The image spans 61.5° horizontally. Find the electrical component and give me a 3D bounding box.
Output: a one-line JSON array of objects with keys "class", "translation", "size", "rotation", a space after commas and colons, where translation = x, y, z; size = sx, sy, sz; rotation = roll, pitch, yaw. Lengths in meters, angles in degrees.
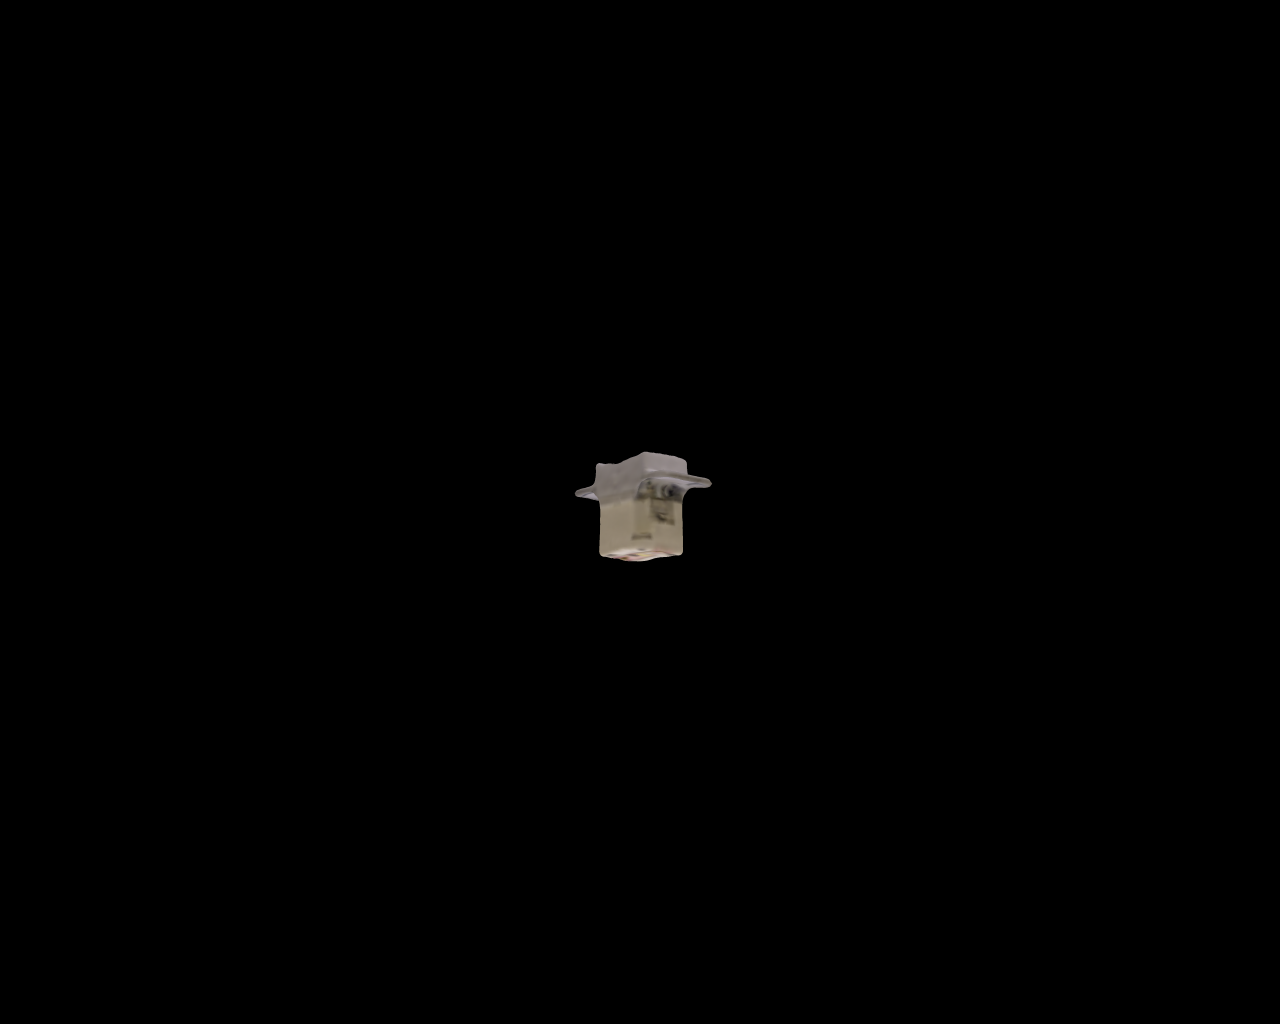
[{"class": "electrical component", "translation": [0.001, -0.003, 0.650], "size": [0.042, 0.063, 0.081], "rotation": [10, -15, -42]}]
